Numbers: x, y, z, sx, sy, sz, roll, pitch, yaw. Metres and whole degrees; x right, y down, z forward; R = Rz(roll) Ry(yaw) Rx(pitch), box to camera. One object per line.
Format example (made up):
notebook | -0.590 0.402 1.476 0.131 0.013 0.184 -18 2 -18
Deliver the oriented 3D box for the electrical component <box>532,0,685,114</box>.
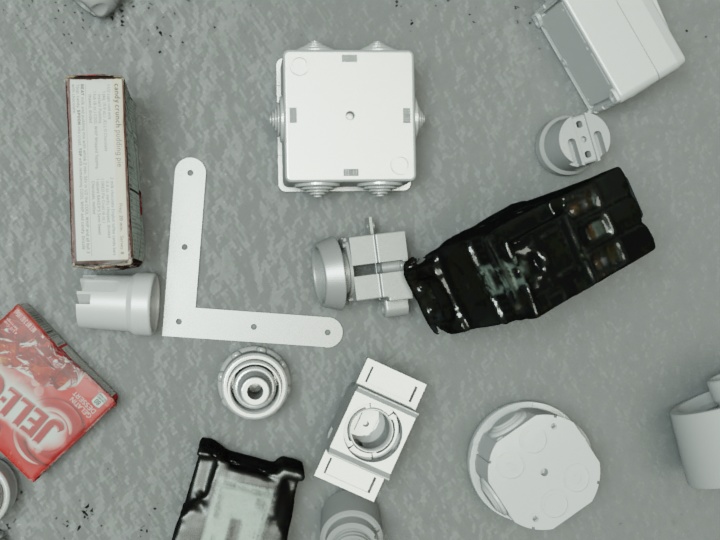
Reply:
electrical component | 0.162 -0.160 0.707 0.061 0.062 0.096 -31 94 -5

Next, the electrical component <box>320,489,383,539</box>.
electrical component | -0.005 0.171 0.683 0.040 0.078 0.040 0 104 -1

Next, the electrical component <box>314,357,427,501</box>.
electrical component | 0.005 0.100 0.688 0.042 0.064 0.081 25 87 -4

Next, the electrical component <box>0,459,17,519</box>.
electrical component | -0.237 0.139 0.662 0.043 0.062 0.043 0 90 -6

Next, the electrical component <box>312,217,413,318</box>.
electrical component | 0.000 0.000 0.698 0.055 0.048 0.066 -7 91 -14

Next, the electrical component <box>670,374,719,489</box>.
electrical component | 0.255 0.094 0.697 0.108 0.108 0.060 -19 86 -6

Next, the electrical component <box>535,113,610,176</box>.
electrical component | 0.142 -0.084 0.713 0.040 0.046 0.040 0 90 -6

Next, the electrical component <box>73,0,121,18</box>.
electrical component | -0.158 -0.192 0.685 0.035 0.035 0.061 38 84 -5

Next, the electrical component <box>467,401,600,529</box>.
electrical component | 0.114 0.128 0.707 0.080 0.051 0.080 0 90 -6

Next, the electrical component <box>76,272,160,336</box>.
electrical component | -0.153 0.021 0.684 0.046 0.040 0.040 3 90 -1

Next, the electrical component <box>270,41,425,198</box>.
electrical component | -0.009 -0.096 0.695 0.100 0.048 0.099 -1 90 -6

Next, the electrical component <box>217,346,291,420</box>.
electrical component | -0.067 0.074 0.681 0.048 0.062 0.048 0 90 -6
